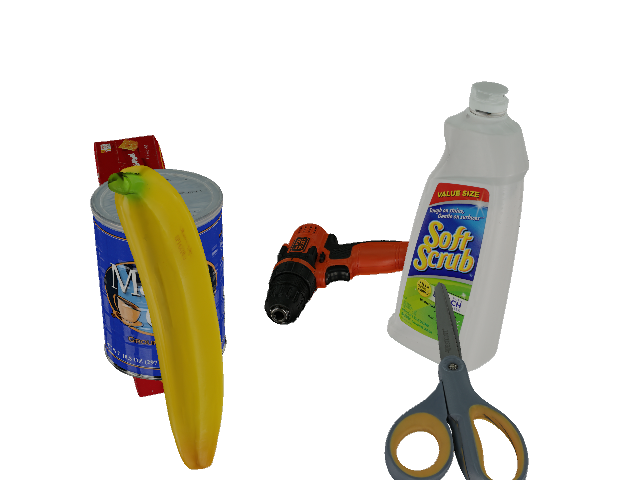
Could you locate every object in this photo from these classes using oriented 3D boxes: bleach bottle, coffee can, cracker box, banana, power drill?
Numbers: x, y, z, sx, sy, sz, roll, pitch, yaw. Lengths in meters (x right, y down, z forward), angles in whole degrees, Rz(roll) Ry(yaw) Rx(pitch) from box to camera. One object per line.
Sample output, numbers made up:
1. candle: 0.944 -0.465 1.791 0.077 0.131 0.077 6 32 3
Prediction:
1. bleach bottle: 0.120 -0.015 0.912 0.103 0.251 0.067 27 36 35
2. coffee can: -0.129 0.026 0.864 0.103 0.140 0.103 1 29 -1
3. cracker box: -0.176 0.024 1.088 0.072 0.214 0.164 -10 34 -10
4. banana: -0.084 0.034 0.588 0.037 0.198 0.069 0 33 18
5. power drill: 0.039 0.036 1.185 0.188 0.057 0.184 1 30 11

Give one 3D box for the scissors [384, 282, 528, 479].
1. scissors: 0.072 0.096 0.710 0.096 0.016 0.202 -10 37 -12
